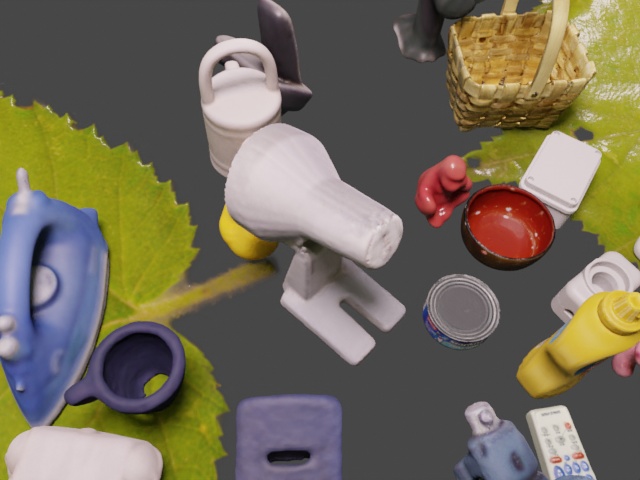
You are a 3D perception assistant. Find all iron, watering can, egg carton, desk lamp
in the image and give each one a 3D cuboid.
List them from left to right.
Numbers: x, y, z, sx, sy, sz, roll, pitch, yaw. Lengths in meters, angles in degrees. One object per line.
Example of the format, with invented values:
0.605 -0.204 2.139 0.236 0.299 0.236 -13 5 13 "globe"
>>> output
-0.302 0.057 0.603 0.118 0.141 0.258 -5 60 -6 "iron"
-0.230 0.236 0.544 0.150 0.069 0.107 6 59 0 "egg carton"
-0.093 -0.162 0.714 0.101 0.194 0.172 -33 66 -20 "watering can"
0.006 0.002 0.612 0.203 0.213 0.118 39 65 18 "desk lamp"

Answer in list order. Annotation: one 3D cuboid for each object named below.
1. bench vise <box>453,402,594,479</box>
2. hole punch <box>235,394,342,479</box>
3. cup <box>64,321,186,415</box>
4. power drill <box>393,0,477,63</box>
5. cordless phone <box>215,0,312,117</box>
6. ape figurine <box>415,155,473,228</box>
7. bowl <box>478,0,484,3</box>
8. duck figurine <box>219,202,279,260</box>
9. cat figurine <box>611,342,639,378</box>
0.194 0.235 0.483 0.207 0.220 0.122 38 65 18 "bench vise"
-0.028 0.208 0.560 0.108 0.091 0.101 -1 60 -4 "hole punch"
-0.189 0.147 0.584 0.118 0.095 0.091 -24 63 -16 "cup"
0.165 -0.386 0.853 0.075 0.208 0.229 -7 60 -7 "power drill"
-0.081 -0.265 0.781 0.147 0.185 0.094 38 65 18 "cordless phone"
0.161 -0.072 0.735 0.078 0.092 0.076 -8 60 -8 "ape figurine"
0.241 -0.454 0.975 0.167 0.075 0.167 2 59 -2 "bowl"
-0.087 -0.034 0.702 0.077 0.086 0.104 -13 61 -11 "duck figurine"
0.381 0.112 0.625 0.067 0.118 0.128 23 61 11 "cat figurine"
